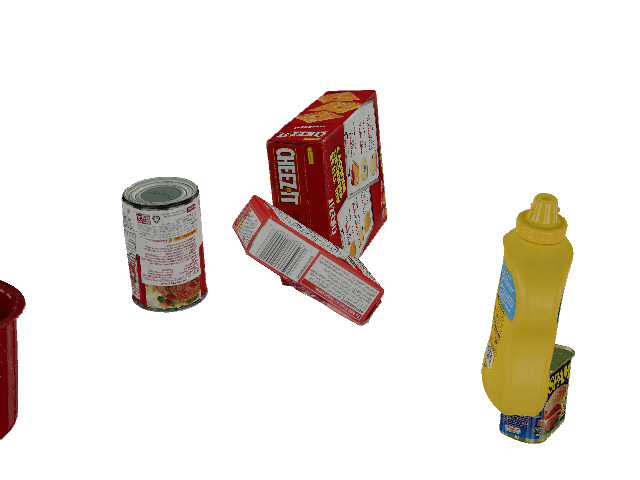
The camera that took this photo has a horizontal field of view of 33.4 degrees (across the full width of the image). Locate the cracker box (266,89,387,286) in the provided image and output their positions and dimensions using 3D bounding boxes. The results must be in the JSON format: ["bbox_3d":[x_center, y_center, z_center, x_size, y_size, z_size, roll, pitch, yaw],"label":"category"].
[{"bbox_3d":[0.011,-0.063,1.183,0.072,0.164,0.213,1,22,19],"label":"cracker box"}]

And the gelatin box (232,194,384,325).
[{"bbox_3d":[-0.009,0.012,0.666,0.089,0.030,0.073,33,5,-16],"label":"gelatin box"}]

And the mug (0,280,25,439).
[{"bbox_3d":[-0.227,0.078,0.623,0.093,0.081,0.117,12,22,20],"label":"mug"}]

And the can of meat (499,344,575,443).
[{"bbox_3d":[0.236,0.165,1.170,0.058,0.084,0.101,11,16,30],"label":"can of meat"}]

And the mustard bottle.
[{"bbox_3d":[0.177,0.048,0.909,0.058,0.192,0.096,4,29,2],"label":"mustard bottle"}]

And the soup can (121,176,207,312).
[{"bbox_3d":[-0.137,0.003,0.941,0.068,0.102,0.068,-1,25,0],"label":"soup can"}]
